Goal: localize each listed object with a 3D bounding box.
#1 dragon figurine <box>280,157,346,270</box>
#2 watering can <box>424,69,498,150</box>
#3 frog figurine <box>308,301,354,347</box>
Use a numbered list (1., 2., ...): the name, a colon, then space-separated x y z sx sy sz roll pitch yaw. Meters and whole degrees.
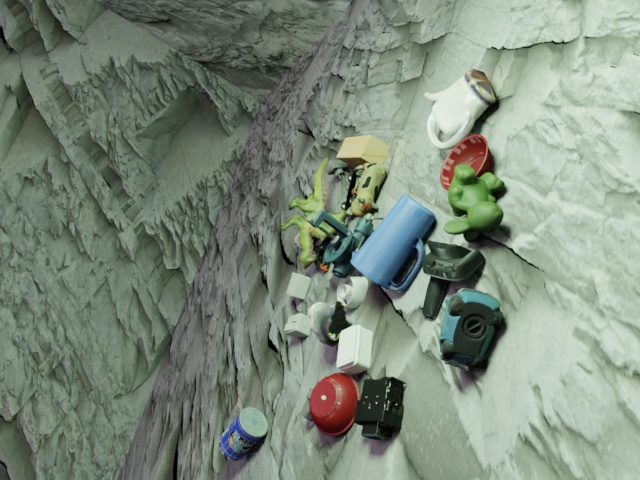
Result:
1. dragon figurine: 0.006 -0.093 1.847 0.245 0.121 0.411 25 89 40
2. watering can: 0.386 -0.398 1.476 0.220 0.103 0.356 -44 29 33
3. frog figurine: 0.016 0.239 1.499 0.124 0.136 0.159 -53 20 -21
